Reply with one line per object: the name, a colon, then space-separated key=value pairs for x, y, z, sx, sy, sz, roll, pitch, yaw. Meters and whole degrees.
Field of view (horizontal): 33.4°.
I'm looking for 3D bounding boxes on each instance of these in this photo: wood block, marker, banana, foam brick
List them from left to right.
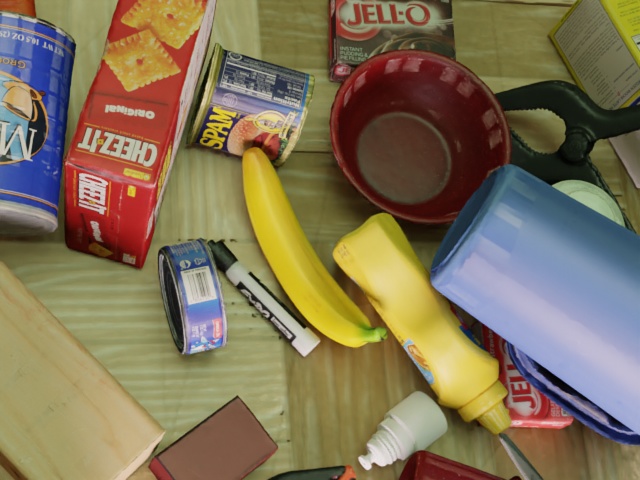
wood block: x=-0.216 y=0.099 z=0.756 sx=0.206 sy=0.091 sz=0.090 roll=45 pitch=66 yaw=5
foam brick: x=-0.079 y=0.160 z=0.787 sx=0.078 sy=0.053 sz=0.051 roll=-35 pitch=81 yaw=-24
marker: x=-0.048 y=0.045 z=0.859 sx=0.121 sy=0.020 sz=0.020 roll=45 pitch=65 yaw=6
banana: x=-0.011 y=0.015 z=0.854 sx=0.037 sy=0.070 sz=0.198 roll=-17 pitch=62 yaw=-41

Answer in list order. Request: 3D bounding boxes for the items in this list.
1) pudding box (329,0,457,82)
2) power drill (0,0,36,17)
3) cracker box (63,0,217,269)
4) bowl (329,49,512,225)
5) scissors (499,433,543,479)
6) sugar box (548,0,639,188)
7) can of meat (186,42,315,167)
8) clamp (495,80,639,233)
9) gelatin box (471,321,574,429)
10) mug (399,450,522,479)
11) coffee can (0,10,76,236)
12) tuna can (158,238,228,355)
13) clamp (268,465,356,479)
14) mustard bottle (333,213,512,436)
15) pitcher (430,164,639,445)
pudding box: x=0.064 y=-0.186 z=0.967 sx=0.113 sy=0.039 sz=0.090 roll=4 pitch=68 yaw=-13
power drill: x=-0.311 y=-0.126 z=0.840 sx=0.187 sy=0.057 sz=0.184 roll=-4 pitch=74 yaw=-18
cracker box: x=-0.136 y=-0.108 z=0.817 sx=0.072 sy=0.164 sz=0.213 roll=15 pitch=66 yaw=-6
bowl: x=0.080 y=-0.081 z=0.919 sx=0.162 sy=0.055 sz=0.162 roll=4 pitch=70 yaw=-13
scissors: x=0.189 y=0.194 z=0.808 sx=0.096 sy=0.016 sz=0.201 roll=-47 pitch=120 yaw=-41
sugar box: x=0.286 y=-0.146 z=0.979 sx=0.048 sy=0.093 sz=0.176 roll=-23 pitch=77 yaw=-23
can of meat: x=-0.058 y=-0.107 z=0.872 sx=0.084 sy=0.102 sz=0.057 roll=15 pitch=66 yaw=-11
clamp: x=0.235 y=-0.090 z=0.931 sx=0.210 sy=0.036 sz=0.165 roll=32 pitch=106 yaw=18
gelatin box: x=0.166 y=0.110 z=0.882 sx=0.073 sy=0.030 sz=0.089 roll=4 pitch=68 yaw=-13
mug: x=0.093 y=0.218 z=0.793 sx=0.081 sy=0.093 sz=0.117 roll=20 pitch=81 yaw=-1
coffee can: x=-0.234 y=-0.081 z=0.768 sx=0.102 sy=0.103 sz=0.140 roll=6 pitch=79 yaw=-12
tuna can: x=-0.097 y=0.043 z=0.811 sx=0.033 sy=0.086 sz=0.086 roll=-12 pitch=72 yaw=-17
clamp: x=-0.031 y=0.235 z=0.778 sx=0.171 sy=0.039 sz=0.120 roll=-30 pitch=80 yaw=-23
mustard bottle: x=0.086 y=0.071 z=0.841 sx=0.058 sy=0.096 sz=0.192 roll=-35 pitch=81 yaw=-2
pitcher: x=0.203 y=0.057 z=0.792 sx=0.243 sy=0.145 sz=0.149 roll=32 pitch=93 yaw=-1
